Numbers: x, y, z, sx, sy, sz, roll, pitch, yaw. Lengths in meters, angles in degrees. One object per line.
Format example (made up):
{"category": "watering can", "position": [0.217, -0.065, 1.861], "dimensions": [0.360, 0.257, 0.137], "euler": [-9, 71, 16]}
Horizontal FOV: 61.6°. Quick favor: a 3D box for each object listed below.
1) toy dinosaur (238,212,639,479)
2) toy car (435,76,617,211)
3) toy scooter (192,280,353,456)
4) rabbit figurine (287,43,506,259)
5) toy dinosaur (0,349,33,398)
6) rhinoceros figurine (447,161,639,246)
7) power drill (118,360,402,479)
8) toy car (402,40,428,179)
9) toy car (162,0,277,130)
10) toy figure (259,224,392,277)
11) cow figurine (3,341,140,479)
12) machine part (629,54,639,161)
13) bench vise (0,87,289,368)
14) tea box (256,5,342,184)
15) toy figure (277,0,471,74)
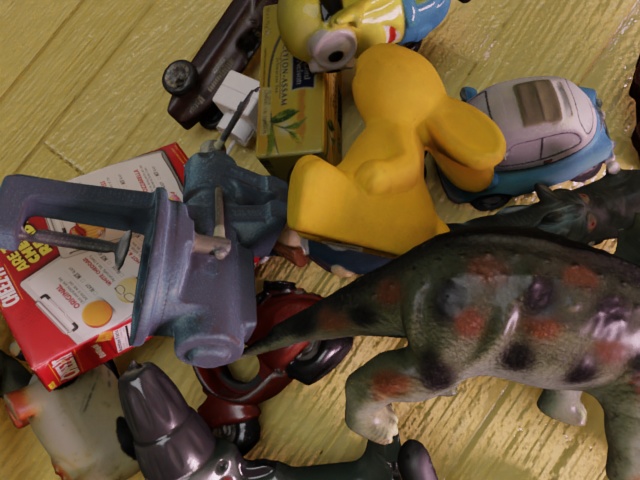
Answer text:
{"category": "toy dinosaur", "position": [0.136, 0.052, 0.368], "dimensions": [0.405, 0.131, 0.192], "euler": [8, 108, 0]}
{"category": "toy car", "position": [0.184, -0.096, 0.486], "dimensions": [0.162, 0.103, 0.109], "euler": [-10, 73, 12]}
{"category": "toy scooter", "position": [-0.066, 0.101, 0.504], "dimensions": [0.184, 0.075, 0.135], "euler": [-45, 69, 3]}
{"category": "rabbit figurine", "position": [0.060, -0.072, 0.425], "dimensions": [0.163, 0.122, 0.173], "euler": [8, 81, 13]}
{"category": "toy dinosaur", "position": [-0.356, 0.124, 0.499], "dimensions": [0.105, 0.198, 0.471], "euler": [-21, 69, 10]}
{"category": "rhinoceros figurine", "position": [0.181, -0.009, 0.457], "dimensions": [0.190, 0.112, 0.073], "euler": [-18, 69, 16]}
{"category": "power drill", "position": [-0.035, 0.184, 0.430], "dimensions": [0.207, 0.086, 0.231], "euler": [-14, 101, -4]}
{"category": "toy car", "position": [0.076, -0.131, 0.536], "dimensions": [0.056, 0.073, 0.201], "euler": [-2, 74, 9]}
{"category": "toy car", "position": [-0.095, -0.209, 0.590], "dimensions": [0.053, 0.089, 0.202], "euler": [27, 81, 22]}
{"category": "toy figure", "position": [0.000, -0.002, 0.528], "dimensions": [0.155, 0.057, 0.064], "euler": [7, 38, 17]}
{"category": "cow figurine", "position": [-0.227, 0.139, 0.515], "dimensions": [0.127, 0.085, 0.195], "euler": [-30, 79, -41]}
{"category": "machine part", "position": [0.354, -0.120, 0.449], "dimensions": [0.180, 0.056, 0.179], "euler": [-1, 88, 29]}
{"category": "bench vise", "position": [-0.139, -0.013, 0.421], "dimensions": [0.240, 0.129, 0.223], "euler": [9, 61, -21]}
{"category": "tea box", "position": [-0.017, -0.144, 0.549], "dimensions": [0.068, 0.098, 0.169], "euler": [-4, 75, 13]}
{"category": "toy figure", "position": [0.049, -0.210, 0.478], "dimensions": [0.180, 0.082, 0.089], "euler": [-28, 61, -7]}
